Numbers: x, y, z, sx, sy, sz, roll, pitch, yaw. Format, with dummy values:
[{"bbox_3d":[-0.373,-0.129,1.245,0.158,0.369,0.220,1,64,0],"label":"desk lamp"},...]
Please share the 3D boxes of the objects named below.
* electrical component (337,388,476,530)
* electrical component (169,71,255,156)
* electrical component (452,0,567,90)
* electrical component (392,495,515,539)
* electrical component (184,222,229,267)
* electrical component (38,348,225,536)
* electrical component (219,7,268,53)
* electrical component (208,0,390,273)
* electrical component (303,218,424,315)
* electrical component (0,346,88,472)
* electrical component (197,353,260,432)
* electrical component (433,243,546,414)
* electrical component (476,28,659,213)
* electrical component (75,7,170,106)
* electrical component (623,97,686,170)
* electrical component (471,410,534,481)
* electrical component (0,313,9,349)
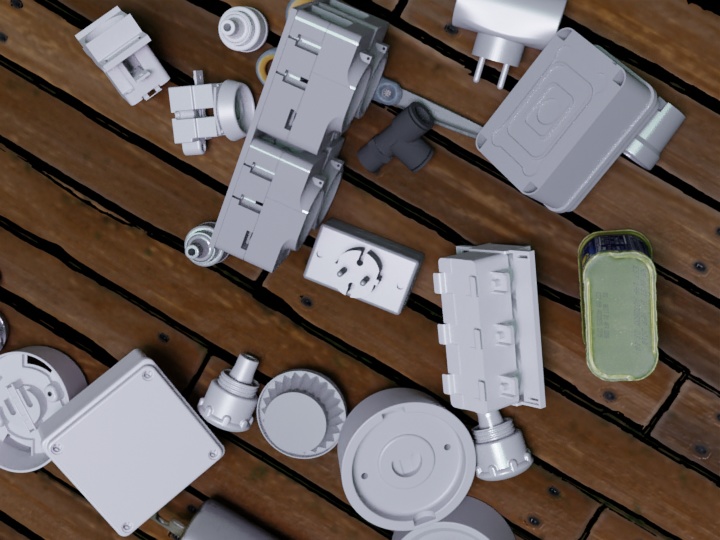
[{"bbox_3d":[0.033,0.147,0.866,0.108,0.060,0.108,-3,104,-11],"label":"electrical component"},{"bbox_3d":[-0.117,-0.126,0.857,0.055,0.048,0.066,-2,100,19],"label":"electrical component"},{"bbox_3d":[0.107,-0.176,0.804,0.077,0.044,0.079,17,103,7],"label":"electrical component"},{"bbox_3d":[0.074,0.245,0.882,0.108,0.060,0.108,2,101,11],"label":"electrical component"},{"bbox_3d":[-0.126,-0.019,0.870,0.035,0.061,0.035,2,100,10],"label":"electrical component"},{"bbox_3d":[-0.187,0.140,0.882,0.109,0.056,0.108,-40,111,-12],"label":"electrical component"},{"bbox_3d":[-0.093,-0.186,0.832,0.035,0.061,0.035,2,101,10],"label":"electrical component"},{"bbox_3d":[-0.040,-0.101,0.803,0.060,0.105,0.186,24,112,4],"label":"electrical component"},{"bbox_3d":[0.000,0.000,0.842,0.083,0.076,0.047,22,104,6],"label":"electrical component"},{"bbox_3d":[-0.284,0.116,0.924,0.099,0.064,0.099,2,101,10],"label":"electrical component"},{"bbox_3d":[-0.104,0.101,0.898,0.048,0.048,0.062,25,97,5],"label":"electrical component"},{"bbox_3d":[0.099,0.045,0.832,0.079,0.063,0.121,6,105,51],"label":"electrical component"},{"bbox_3d":[0.152,-0.107,0.786,0.113,0.057,0.078,-52,51,17],"label":"electrical component"},{"bbox_3d":[-0.186,-0.167,0.848,0.042,0.081,0.063,-37,122,-8],"label":"electrical component"},{"bbox_3d":[0.214,-0.104,0.801,0.040,0.040,0.046,37,100,2],"label":"electrical component"},{"bbox_3d":[0.109,0.135,0.864,0.048,0.048,0.062,-17,90,13],"label":"electrical component"},{"bbox_3d":[-0.336,0.057,0.927,0.066,0.055,0.048,-6,99,12],"label":"electrical component"}]
